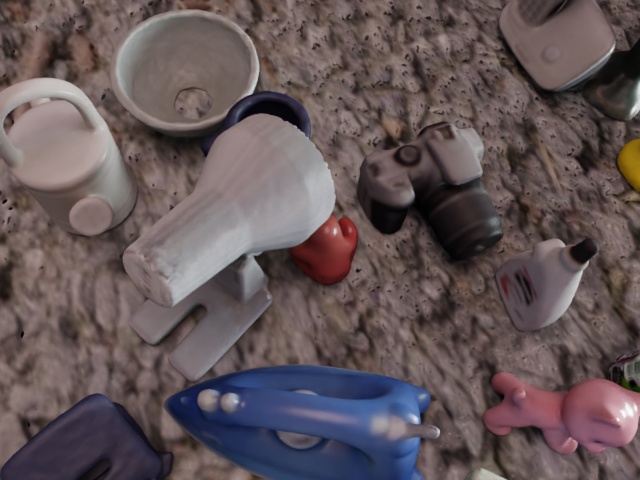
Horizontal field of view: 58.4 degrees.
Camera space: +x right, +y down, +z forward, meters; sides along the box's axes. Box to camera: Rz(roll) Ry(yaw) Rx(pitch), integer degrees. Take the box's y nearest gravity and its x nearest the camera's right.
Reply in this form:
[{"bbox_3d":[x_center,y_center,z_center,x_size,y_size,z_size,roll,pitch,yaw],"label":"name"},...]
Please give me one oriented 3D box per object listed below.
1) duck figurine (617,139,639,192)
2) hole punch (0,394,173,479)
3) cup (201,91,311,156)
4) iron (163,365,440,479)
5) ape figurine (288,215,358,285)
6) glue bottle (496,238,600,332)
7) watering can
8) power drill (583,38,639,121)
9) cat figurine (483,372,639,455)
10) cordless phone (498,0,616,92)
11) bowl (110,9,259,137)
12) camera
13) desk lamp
[{"bbox_3d":[0.416,-0.095,0.669,0.104,0.086,0.077,38,71,12],"label":"duck figurine"},{"bbox_3d":[-0.200,0.202,0.505,0.109,0.091,0.101,-40,75,-17],"label":"hole punch"},{"bbox_3d":[-0.069,-0.098,0.634,0.118,0.095,0.091,-19,70,-11],"label":"cup"},{"bbox_3d":[-0.024,0.158,0.507,0.258,0.141,0.118,8,67,0],"label":"iron"},{"bbox_3d":[0.006,0.002,0.600,0.078,0.092,0.076,-5,68,-6],"label":"ape figurine"},{"bbox_3d":[0.223,0.034,0.557,0.037,0.173,0.078,-17,70,-10],"label":"glue bottle"},{"bbox_3d":[-0.247,-0.082,0.562,0.172,0.194,0.101,37,70,11],"label":"watering can"},{"bbox_3d":[0.397,-0.237,0.660,0.075,0.208,0.230,38,71,12],"label":"power drill"},{"bbox_3d":[0.233,0.159,0.536,0.127,0.118,0.067,14,68,2],"label":"cat figurine"},{"bbox_3d":[0.303,-0.285,0.686,0.094,0.185,0.147,-23,71,-12],"label":"cordless phone"},{"bbox_3d":[-0.153,-0.183,0.674,0.167,0.075,0.167,1,68,-3],"label":"bowl"},{"bbox_3d":[0.130,-0.048,0.623,0.143,0.101,0.136,-20,70,-11],"label":"camera"},{"bbox_3d":[-0.089,0.012,0.524,0.118,0.213,0.203,38,71,12],"label":"desk lamp"}]
